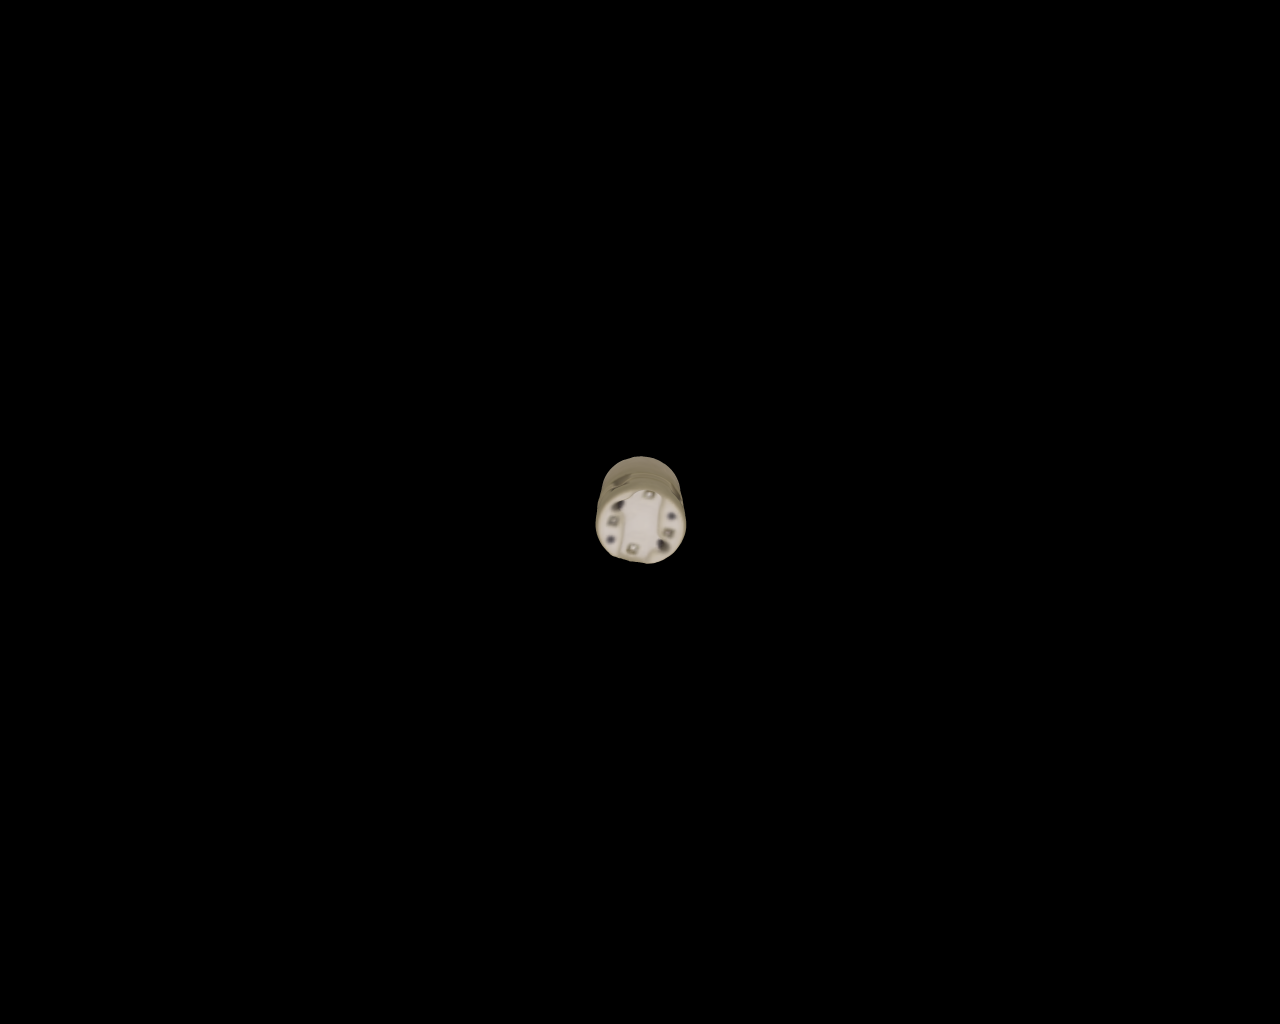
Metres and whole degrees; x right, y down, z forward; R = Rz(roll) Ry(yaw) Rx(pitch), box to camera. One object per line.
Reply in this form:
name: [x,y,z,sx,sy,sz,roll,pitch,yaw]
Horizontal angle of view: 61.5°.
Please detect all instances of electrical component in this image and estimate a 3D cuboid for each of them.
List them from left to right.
electrical component: [0.001,-0.003,0.650,0.055,0.055,0.047,0,32,0]
